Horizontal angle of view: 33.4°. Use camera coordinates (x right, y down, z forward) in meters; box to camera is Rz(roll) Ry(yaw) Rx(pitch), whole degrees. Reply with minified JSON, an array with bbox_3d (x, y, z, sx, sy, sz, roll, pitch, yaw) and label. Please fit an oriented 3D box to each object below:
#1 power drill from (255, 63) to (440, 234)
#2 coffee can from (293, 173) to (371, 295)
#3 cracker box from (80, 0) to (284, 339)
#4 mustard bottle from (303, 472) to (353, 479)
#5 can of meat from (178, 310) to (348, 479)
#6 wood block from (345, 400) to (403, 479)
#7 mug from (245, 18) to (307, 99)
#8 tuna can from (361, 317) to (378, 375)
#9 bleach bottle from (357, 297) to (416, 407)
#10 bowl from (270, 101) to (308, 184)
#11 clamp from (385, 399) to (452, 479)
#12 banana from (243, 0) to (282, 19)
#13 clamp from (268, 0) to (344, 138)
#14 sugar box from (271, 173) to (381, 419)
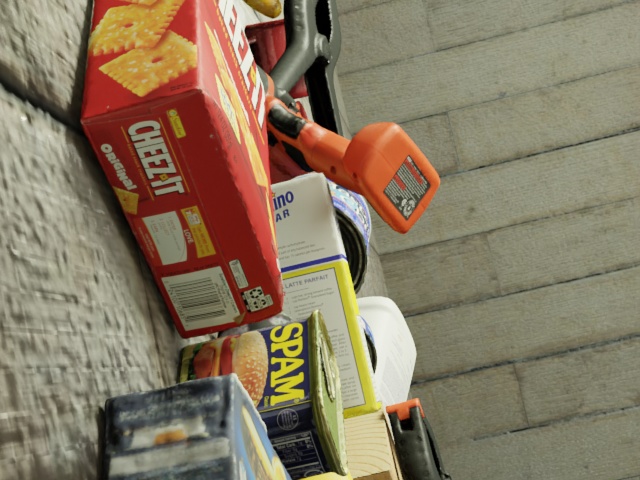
[{"bbox_3d":[-0.008,-0.085,0.833,0.188,0.057,0.184,31,-6,37],"label":"power drill"},{"bbox_3d":[-0.006,0.001,0.956,0.140,0.103,0.103,-75,151,-77],"label":"coffee can"},{"bbox_3d":[-0.076,-0.076,0.635,0.213,0.072,0.164,-97,172,-48],"label":"cracker box"},{"bbox_3d":[-0.002,0.187,0.709,0.192,0.058,0.096,-115,-155,-64],"label":"mustard bottle"},{"bbox_3d":[-0.033,0.093,0.601,0.102,0.084,0.057,-94,168,-57],"label":"can of meat"},{"bbox_3d":[0.035,0.247,0.865,0.091,0.090,0.206,-91,166,-63],"label":"wood block"},{"bbox_3d":[-0.049,-0.186,1.109,0.117,0.093,0.081,-27,111,-52],"label":"mug"},{"bbox_3d":[0.007,0.100,0.947,0.033,0.086,0.086,-90,165,-71],"label":"tuna can"},{"bbox_3d":[0.037,0.174,1.017,0.250,0.068,0.102,-72,143,-49],"label":"bleach bottle"},{"bbox_3d":[-0.028,-0.061,1.116,0.162,0.055,0.162,-14,90,-84],"label":"bowl"},{"bbox_3d":[0.092,0.206,0.858,0.120,0.039,0.171,-47,122,-85],"label":"clamp"},{"bbox_3d":[-0.079,-0.300,1.143,0.198,0.069,0.037,-98,-155,-50],"label":"banana"},{"bbox_3d":[-0.005,-0.173,1.044,0.164,0.036,0.210,49,41,-52],"label":"clamp"},{"bbox_3d":[-0.020,0.048,0.779,0.048,0.093,0.176,47,31,-79],"label":"sugar box"}]
